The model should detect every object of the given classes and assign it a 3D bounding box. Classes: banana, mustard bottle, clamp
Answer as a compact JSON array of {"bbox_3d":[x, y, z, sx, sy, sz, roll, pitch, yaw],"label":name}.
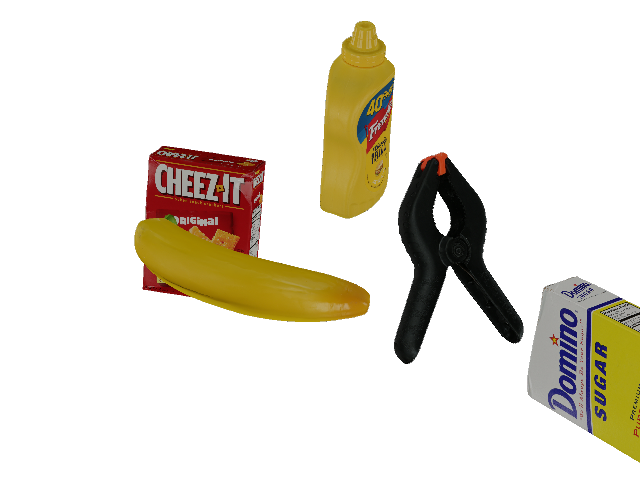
[{"bbox_3d":[-0.061,0.016,0.694,0.198,0.037,0.069,22,37,37],"label":"banana"},{"bbox_3d":[0.037,-0.122,1.031,0.058,0.192,0.096,21,42,22],"label":"mustard bottle"},{"bbox_3d":[0.097,0.018,0.872,0.120,0.171,0.039,-17,-1,-32],"label":"clamp"}]

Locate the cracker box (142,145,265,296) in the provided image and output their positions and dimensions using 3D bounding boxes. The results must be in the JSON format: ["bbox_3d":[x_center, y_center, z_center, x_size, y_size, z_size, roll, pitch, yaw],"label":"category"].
[{"bbox_3d":[-0.176,-0.021,1.592,0.164,0.214,0.072,9,20,9],"label":"cracker box"}]

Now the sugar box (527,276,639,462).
[{"bbox_3d":[0.223,0.101,0.727,0.048,0.093,0.176,-15,30,-39],"label":"sugar box"}]
